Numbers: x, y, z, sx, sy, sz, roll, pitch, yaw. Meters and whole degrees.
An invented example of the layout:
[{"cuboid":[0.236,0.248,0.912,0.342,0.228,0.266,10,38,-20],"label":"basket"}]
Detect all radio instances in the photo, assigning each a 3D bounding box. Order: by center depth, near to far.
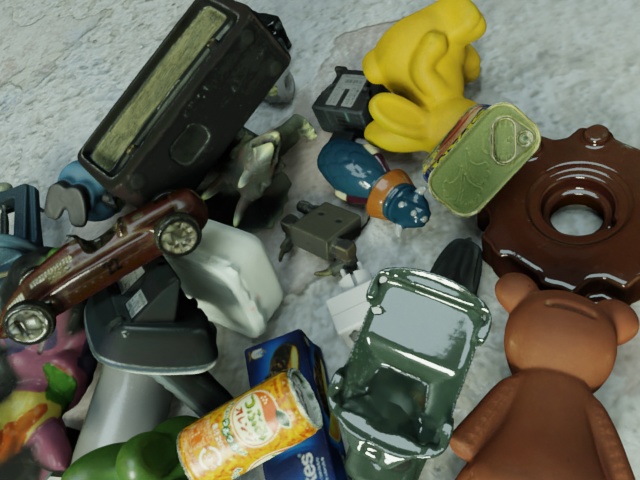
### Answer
[{"cuboid":[-0.141,-0.137,0.556,0.229,0.073,0.131,-53,44,1],"label":"radio"}]

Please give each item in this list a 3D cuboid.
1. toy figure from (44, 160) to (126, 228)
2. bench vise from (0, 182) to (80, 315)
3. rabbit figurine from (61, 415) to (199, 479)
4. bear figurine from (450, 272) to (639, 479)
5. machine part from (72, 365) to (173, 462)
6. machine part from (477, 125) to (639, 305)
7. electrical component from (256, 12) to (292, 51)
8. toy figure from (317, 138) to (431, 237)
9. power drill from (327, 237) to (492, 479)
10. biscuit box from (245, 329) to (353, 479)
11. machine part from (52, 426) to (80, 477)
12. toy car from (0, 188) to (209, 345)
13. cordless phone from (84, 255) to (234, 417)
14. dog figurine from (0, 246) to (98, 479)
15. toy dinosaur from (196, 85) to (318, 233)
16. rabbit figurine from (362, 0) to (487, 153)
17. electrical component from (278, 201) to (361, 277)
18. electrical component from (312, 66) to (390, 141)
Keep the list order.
[{"cuboid":[-0.267,-0.077,0.675,0.089,0.082,0.180,-49,8,21],"label":"toy figure"},{"cuboid":[-0.379,0.011,0.685,0.224,0.128,0.241,-24,58,3],"label":"bench vise"},{"cuboid":[-0.136,0.222,0.447,0.121,0.159,0.170,-26,38,18],"label":"rabbit figurine"},{"cuboid":[0.162,0.130,0.399,0.120,0.131,0.196,14,46,14],"label":"bear figurine"},{"cuboid":[-0.191,0.192,0.517,0.079,0.079,0.243,-4,58,20],"label":"machine part"},{"cuboid":[0.234,-0.021,0.489,0.179,0.056,0.179,-10,58,17],"label":"machine part"},{"cuboid":[-0.110,-0.278,0.791,0.134,0.058,0.115,28,76,34],"label":"electrical component"},{"cuboid":[0.062,-0.060,0.582,0.058,0.064,0.155,-21,48,-40],"label":"toy figure"},{"cuboid":[0.074,0.078,0.400,0.086,0.207,0.232,22,80,12],"label":"power drill"},{"cuboid":[-0.013,0.182,0.460,0.063,0.059,0.203,-22,54,8],"label":"biscuit box"},{"cuboid":[-0.289,0.222,0.565,0.139,0.039,0.084,-5,50,22],"label":"machine part"},{"cuboid":[-0.190,0.016,0.466,0.202,0.053,0.089,-30,30,-5],"label":"toy car"},{"cuboid":[-0.125,0.108,0.501,0.089,0.184,0.147,-40,28,-12],"label":"cordless phone"},{"cuboid":[-0.267,0.121,0.511,0.191,0.108,0.219,-70,24,14],"label":"dog figurine"},{"cuboid":[-0.152,-0.135,0.688,0.405,0.131,0.192,30,74,40],"label":"toy dinosaur"},{"cuboid":[0.126,-0.155,0.581,0.162,0.122,0.173,-22,75,-7],"label":"rabbit figurine"},{"cuboid":[0.000,-0.002,0.583,0.102,0.045,0.078,19,40,28],"label":"electrical component"},{"cuboid":[0.031,-0.154,0.661,0.075,0.047,0.119,18,67,31],"label":"electrical component"}]
